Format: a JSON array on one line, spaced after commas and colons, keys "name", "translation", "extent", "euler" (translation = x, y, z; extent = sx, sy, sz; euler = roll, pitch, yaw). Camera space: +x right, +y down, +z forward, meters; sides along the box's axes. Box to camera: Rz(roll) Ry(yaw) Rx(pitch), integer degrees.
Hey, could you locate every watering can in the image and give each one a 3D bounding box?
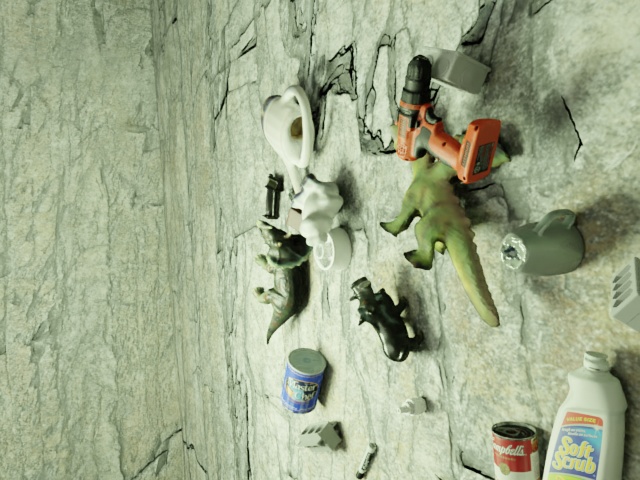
[{"name": "watering can", "translation": [-0.081, -0.255, 1.402], "extent": [0.228, 0.104, 0.340], "euler": [45, 139, 50]}]

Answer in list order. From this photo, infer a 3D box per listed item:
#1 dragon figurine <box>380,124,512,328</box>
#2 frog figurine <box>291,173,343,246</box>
[{"name": "dragon figurine", "translation": [0.232, -0.075, 0.888], "extent": [0.418, 0.122, 0.238], "euler": [53, 128, 41]}, {"name": "frog figurine", "translation": [0.004, -0.063, 1.248], "extent": [0.135, 0.122, 0.162], "euler": [-41, 55, 26]}]
